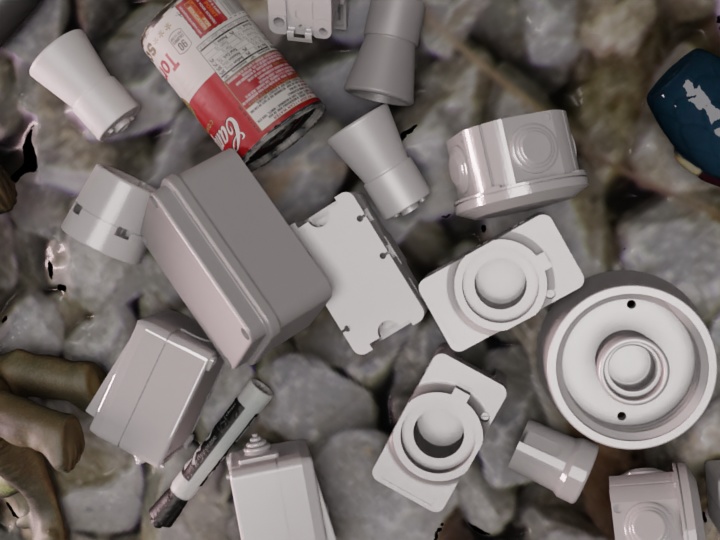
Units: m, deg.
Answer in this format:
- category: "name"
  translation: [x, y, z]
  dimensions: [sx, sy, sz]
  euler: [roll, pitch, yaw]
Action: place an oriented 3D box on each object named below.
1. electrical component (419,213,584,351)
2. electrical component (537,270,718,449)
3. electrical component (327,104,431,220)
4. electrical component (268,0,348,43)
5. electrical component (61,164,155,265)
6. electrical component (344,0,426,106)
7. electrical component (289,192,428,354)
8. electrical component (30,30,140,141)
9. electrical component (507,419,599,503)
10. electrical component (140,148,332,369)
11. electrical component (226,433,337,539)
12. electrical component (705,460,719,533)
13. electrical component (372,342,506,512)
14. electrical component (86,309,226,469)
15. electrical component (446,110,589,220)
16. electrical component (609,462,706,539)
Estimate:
- category: "electrical component"
  translation: [0.086, 0.007, 0.659]
  dimensions: [0.089, 0.056, 0.050]
  euler: [-29, 90, 9]
- category: "electrical component"
  translation: [0.162, 0.056, 0.651]
  dimensions: [0.108, 0.060, 0.108]
  euler: [1, 95, 8]
- category: "electrical component"
  translation: [0.015, -0.065, 0.671]
  dimensions: [0.044, 0.044, 0.065]
  euler: [-31, 95, 9]
- category: "electrical component"
  translation: [-0.031, -0.175, 0.649]
  dimensions: [0.042, 0.063, 0.081]
  euler: [8, 138, 8]
- category: "electrical component"
  translation: [-0.156, -0.037, 0.690]
  dimensions: [0.055, 0.055, 0.047]
  euler: [27, 94, 5]
- category: "electrical component"
  translation: [0.018, -0.138, 0.665]
  dimensions: [0.044, 0.044, 0.065]
  euler: [12, 92, 6]
- category: "electrical component"
  translation: [0.000, 0.000, 0.670]
  dimensions: [0.050, 0.056, 0.089]
  euler: [-32, 90, 9]
- category: "electrical component"
  translation: [-0.174, -0.116, 0.692]
  dimensions: [0.044, 0.044, 0.065]
  euler: [-41, 93, 9]
- category: "electrical component"
  translation: [0.120, 0.118, 0.673]
  dimensions: [0.046, 0.040, 0.040]
  euler: [24, 97, 11]
- category: "electrical component"
  translation: [-0.078, -0.005, 0.649]
  dimensions: [0.057, 0.078, 0.113]
  euler: [-32, 81, -25]
- category: "electrical component"
  translation: [-0.049, 0.149, 0.682]
  dimensions: [0.061, 0.062, 0.096]
  euler: [-10, 94, -6]
- category: "electrical component"
  translation: [0.255, 0.118, 0.650]
  dimensions: [0.083, 0.047, 0.075]
  euler: [-5, 94, 8]
- category: "electrical component"
  translation: [0.050, 0.098, 0.672]
  dimensions: [0.050, 0.056, 0.089]
  euler: [29, 98, 5]
- category: "electrical component"
  translation: [-0.131, 0.079, 0.691]
  dimensions: [0.061, 0.062, 0.096]
  euler: [27, 98, 5]
- category: "electrical component"
  translation: [0.092, -0.061, 0.642]
  dimensions: [0.080, 0.080, 0.051]
  euler: [-13, 88, 8]
- category: "electrical component"
  translation: [0.180, 0.158, 0.648]
  dimensions: [0.051, 0.080, 0.080]
  euler: [-7, 94, 13]
